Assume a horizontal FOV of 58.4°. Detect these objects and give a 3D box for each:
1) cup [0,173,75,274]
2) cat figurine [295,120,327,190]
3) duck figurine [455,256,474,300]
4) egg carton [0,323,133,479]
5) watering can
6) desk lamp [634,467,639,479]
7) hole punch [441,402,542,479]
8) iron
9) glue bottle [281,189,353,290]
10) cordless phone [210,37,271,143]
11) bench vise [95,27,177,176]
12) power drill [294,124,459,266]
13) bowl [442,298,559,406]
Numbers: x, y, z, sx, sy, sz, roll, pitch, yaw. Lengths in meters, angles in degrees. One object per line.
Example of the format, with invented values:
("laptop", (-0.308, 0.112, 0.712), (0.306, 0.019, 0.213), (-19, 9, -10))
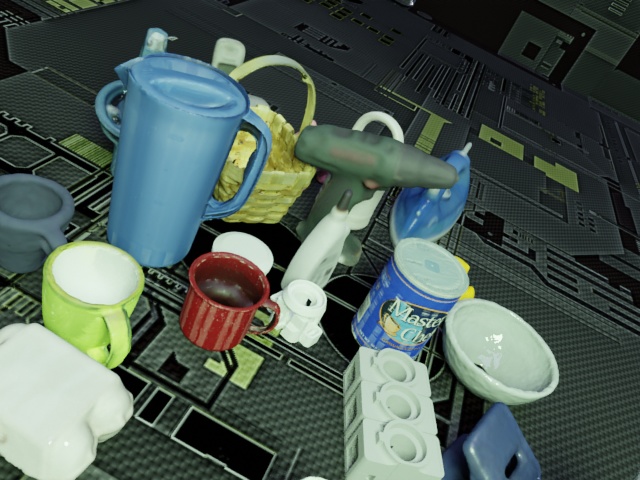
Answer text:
("cup", (-0.312, -0.002, 0.621), (0.117, 0.095, 0.092), (42, 38, 21))
("cat figurine", (-0.016, -0.151, 0.986), (0.067, 0.117, 0.128), (40, 37, 19))
("duck figurine", (0.196, 0.064, 0.875), (0.105, 0.086, 0.077), (16, 36, -15))
("egg carton", (-0.247, 0.141, 0.501), (0.150, 0.069, 0.107), (30, 35, 5))
("watering can", (0.075, -0.123, 0.942), (0.101, 0.194, 0.173), (29, 35, 4))
("desk lamp", (0.255, 0.292, 0.508), (0.117, 0.213, 0.204), (37, 36, 15))
("hole punch", (0.196, 0.250, 0.631), (0.101, 0.091, 0.109), (41, 37, 20))
("iron", (0.210, -0.086, 1.029), (0.118, 0.141, 0.259), (33, 35, 9))
("glue bottle", (0.007, 0.003, 0.754), (0.037, 0.173, 0.078), (42, 38, 21))
("cordless phone", (-0.136, -0.239, 0.963), (0.148, 0.185, 0.094), (-2, 44, -35))
("bench vise", (-0.263, -0.219, 0.823), (0.122, 0.219, 0.207), (-2, 44, -34))
("power drill", (0.058, -0.067, 0.846), (0.229, 0.208, 0.075), (24, 35, -4))
("bowl", (0.231, 0.163, 0.780), (0.168, 0.074, 0.167), (18, 36, -13))
